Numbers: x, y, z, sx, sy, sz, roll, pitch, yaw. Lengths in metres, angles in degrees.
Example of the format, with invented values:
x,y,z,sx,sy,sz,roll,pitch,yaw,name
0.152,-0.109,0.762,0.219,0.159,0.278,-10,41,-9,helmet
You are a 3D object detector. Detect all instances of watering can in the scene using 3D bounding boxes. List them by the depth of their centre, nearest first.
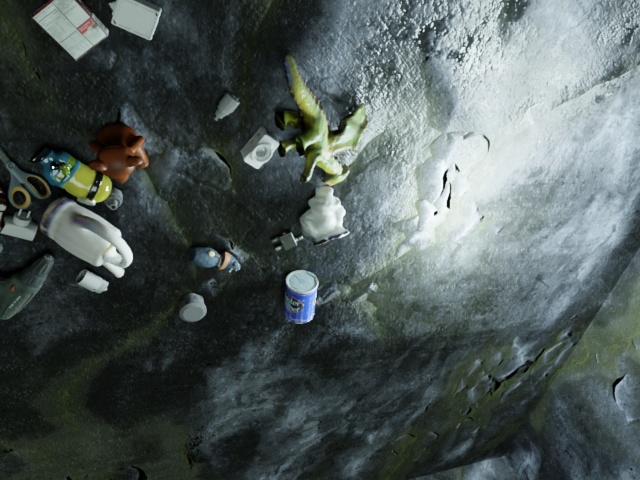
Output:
x,y,z,sx,sy,sz,roll,pitch,yaw,name
-0.567,0.006,1.271,0.223,0.106,0.343,35,154,-9,watering can

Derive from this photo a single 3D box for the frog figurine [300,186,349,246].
x,y,z,sx,sy,sz,roll,pitch,yaw,name
0.005,-0.076,1.500,0.137,0.123,0.159,-16,95,1,frog figurine

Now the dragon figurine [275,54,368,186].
x,y,z,sx,sy,sz,roll,pitch,yaw,name
0.018,-0.297,1.338,0.245,0.124,0.400,-23,136,-27,dragon figurine
